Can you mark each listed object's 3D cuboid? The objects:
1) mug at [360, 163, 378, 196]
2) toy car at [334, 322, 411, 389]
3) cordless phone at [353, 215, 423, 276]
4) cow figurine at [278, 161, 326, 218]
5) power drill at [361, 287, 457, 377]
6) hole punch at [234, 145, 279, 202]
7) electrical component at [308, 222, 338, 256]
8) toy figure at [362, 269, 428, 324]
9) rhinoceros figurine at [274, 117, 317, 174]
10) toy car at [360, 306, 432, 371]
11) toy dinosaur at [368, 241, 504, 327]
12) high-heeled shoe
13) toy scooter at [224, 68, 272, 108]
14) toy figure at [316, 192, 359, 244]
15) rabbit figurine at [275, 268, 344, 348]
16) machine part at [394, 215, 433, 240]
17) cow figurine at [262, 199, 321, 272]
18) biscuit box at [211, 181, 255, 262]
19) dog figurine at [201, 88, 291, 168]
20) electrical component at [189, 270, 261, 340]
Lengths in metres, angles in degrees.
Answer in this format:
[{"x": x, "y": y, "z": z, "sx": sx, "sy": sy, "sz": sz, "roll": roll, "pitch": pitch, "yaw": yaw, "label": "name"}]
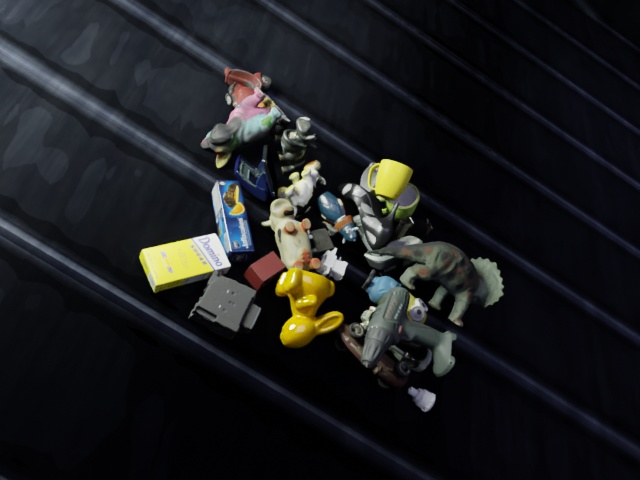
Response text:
[{"x": 0.179, "y": -0.168, "z": 1.551, "sx": 0.107, "sy": 0.081, "sz": 0.110, "roll": 17, "pitch": 45, "yaw": -29, "label": "mug"}, {"x": 0.115, "y": 0.269, "z": 1.234, "sx": 0.202, "sy": 0.089, "sz": 0.053, "roll": 40, "pitch": 48, "yaw": -1, "label": "toy car"}, {"x": 0.173, "y": -0.005, "z": 1.432, "sx": 0.147, "sy": 0.088, "sz": 0.184, "roll": -22, "pitch": 60, "yaw": -14, "label": "cordless phone"}, {"x": -0.036, "y": -0.136, "z": 1.418, "sx": 0.167, "sy": 0.068, "sz": 0.098, "roll": -51, "pitch": 120, "yaw": -36, "label": "cow figurine"}, {"x": 0.200, "y": 0.229, "z": 1.211, "sx": 0.207, "sy": 0.086, "sz": 0.232, "roll": 25, "pitch": 46, "yaw": -4, "label": "power drill"}, {"x": -0.156, "y": -0.161, "z": 1.349, "sx": 0.092, "sy": 0.115, "sz": 0.142, "roll": -16, "pitch": 31, "yaw": 3, "label": "hole punch"}, {"x": -0.001, "y": -0.004, "z": 1.372, "sx": 0.102, "sy": 0.045, "sz": 0.078, "roll": -7, "pitch": 63, "yaw": -30, "label": "electrical component"}, {"x": 0.189, "y": 0.152, "z": 1.351, "sx": 0.180, "sy": 0.089, "sz": 0.082, "roll": 34, "pitch": 71, "yaw": 8, "label": "toy figure"}, {"x": -0.060, "y": -0.244, "z": 1.406, "sx": 0.112, "sy": 0.190, "sz": 0.073, "roll": -10, "pitch": 68, "yaw": -11, "label": "rhinoceros figurine"}, {"x": 0.184, "y": 0.240, "z": 1.310, "sx": 0.202, "sy": 0.056, "sz": 0.073, "roll": 36, "pitch": 58, "yaw": -1, "label": "toy car"}, {"x": 0.318, "y": 0.077, "z": 1.359, "sx": 0.404, "sy": 0.131, "sz": 0.192, "roll": 38, "pitch": 88, "yaw": -28, "label": "toy dinosaur"}, {"x": 0.109, "y": -0.061, "z": 1.424, "sx": 0.086, "sy": 0.249, "sz": 0.145, "roll": 32, "pitch": 85, "yaw": -43, "label": "high-heeled shoe"}, {"x": -0.216, "y": -0.420, "z": 1.502, "sx": 0.135, "sy": 0.075, "sz": 0.184, "roll": 24, "pitch": 50, "yaw": -14, "label": "toy scooter"}, {"x": 0.052, "y": -0.059, "z": 1.421, "sx": 0.058, "sy": 0.064, "sz": 0.154, "roll": -26, "pitch": 74, "yaw": -43, "label": "toy figure"}, {"x": -0.035, "y": 0.165, "z": 1.228, "sx": 0.162, "sy": 0.122, "sz": 0.173, "roll": 23, "pitch": 67, "yaw": -24, "label": "rabbit figurine"}, {"x": 0.259, "y": -0.030, "z": 1.508, "sx": 0.139, "sy": 0.084, "sz": 0.039, "roll": -5, "pitch": 37, "yaw": -39, "label": "machine part"}, {"x": -0.074, "y": -0.008, "z": 1.305, "sx": 0.085, "sy": 0.127, "sz": 0.195, "roll": -11, "pitch": 81, "yaw": -31, "label": "cow figurine"}, {"x": -0.209, "y": -0.045, "z": 1.282, "sx": 0.063, "sy": 0.059, "sz": 0.203, "roll": -1, "pitch": 61, "yaw": -27, "label": "biscuit box"}, {"x": -0.198, "y": -0.281, "z": 1.392, "sx": 0.108, "sy": 0.219, "sz": 0.191, "roll": 53, "pitch": 8, "yaw": 7, "label": "dog figurine"}, {"x": -0.200, "y": 0.147, "z": 1.172, "sx": 0.134, "sy": 0.058, "sz": 0.115, "roll": 28, "pitch": 54, "yaw": -8, "label": "electrical component"}]
